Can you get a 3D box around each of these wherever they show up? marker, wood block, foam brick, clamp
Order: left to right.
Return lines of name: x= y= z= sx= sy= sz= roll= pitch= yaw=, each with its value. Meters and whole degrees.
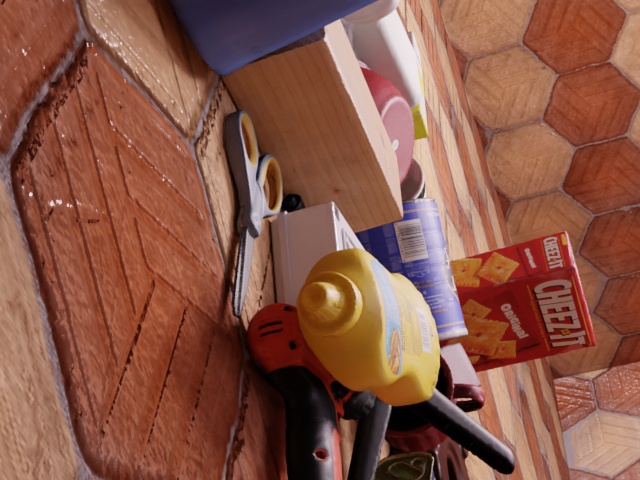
marker: x=-0.006 y=0.001 z=0.934 sx=0.121 sy=0.020 sz=0.020 roll=61 pitch=20 yaw=-47
wood block: x=-0.003 y=-0.105 z=0.907 sx=0.091 sy=0.090 sz=0.206 roll=-92 pitch=161 yaw=-44
clamp: x=0.055 y=0.132 z=0.910 sx=0.210 sy=0.164 sz=0.036 roll=61 pitch=-32 yaw=18
foam brick: x=0.119 y=0.141 z=1.085 sx=0.078 sy=0.053 sz=0.051 roll=-2 pitch=61 yaw=-59

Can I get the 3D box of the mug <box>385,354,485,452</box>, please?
mug: x=0.095 y=0.149 z=0.995 sx=0.081 sy=0.117 sz=0.093 roll=60 pitch=27 yaw=-60

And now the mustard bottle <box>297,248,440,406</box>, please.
mustard bottle: x=0.031 y=0.057 z=0.732 sx=0.191 sy=0.058 sz=0.096 roll=34 pitch=46 yaw=-65

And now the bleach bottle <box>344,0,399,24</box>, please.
bleach bottle: x=-0.025 y=-0.276 z=0.940 sx=0.250 sy=0.068 sz=0.102 roll=13 pitch=72 yaw=-51

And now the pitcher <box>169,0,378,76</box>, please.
pitcher: x=0.007 y=-0.219 z=0.740 sx=0.149 sy=0.243 sz=0.145 roll=-98 pitch=162 yaw=-44

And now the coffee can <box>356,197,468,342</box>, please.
coffee can: x=0.082 y=0.038 z=1.068 sx=0.102 sy=0.103 sz=0.140 roll=12 pitch=64 yaw=-74

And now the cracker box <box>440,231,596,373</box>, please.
cracker box: x=0.229 y=0.090 z=1.361 sx=0.072 sy=0.214 sz=0.164 roll=-91 pitch=161 yaw=-44

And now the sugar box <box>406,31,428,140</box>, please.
sugar box: x=0.078 y=-0.180 z=1.294 sx=0.176 sy=0.093 sz=0.048 roll=-86 pitch=159 yaw=-50

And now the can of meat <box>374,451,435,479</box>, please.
can of meat: x=0.081 y=0.252 z=0.948 sx=0.102 sy=0.057 sz=0.084 roll=-66 pitch=141 yaw=-67

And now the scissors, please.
scissors: x=-0.057 y=-0.030 z=0.774 sx=0.201 sy=0.016 sz=0.096 roll=-72 pitch=144 yaw=-65

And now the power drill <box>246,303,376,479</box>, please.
power drill: x=0.007 y=0.154 z=0.759 sx=0.184 sy=0.057 sz=0.187 roll=46 pitch=30 yaw=-56

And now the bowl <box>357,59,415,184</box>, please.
bowl: x=0.052 y=-0.099 z=1.066 sx=0.161 sy=0.055 sz=0.162 roll=-23 pitch=116 yaw=-58
